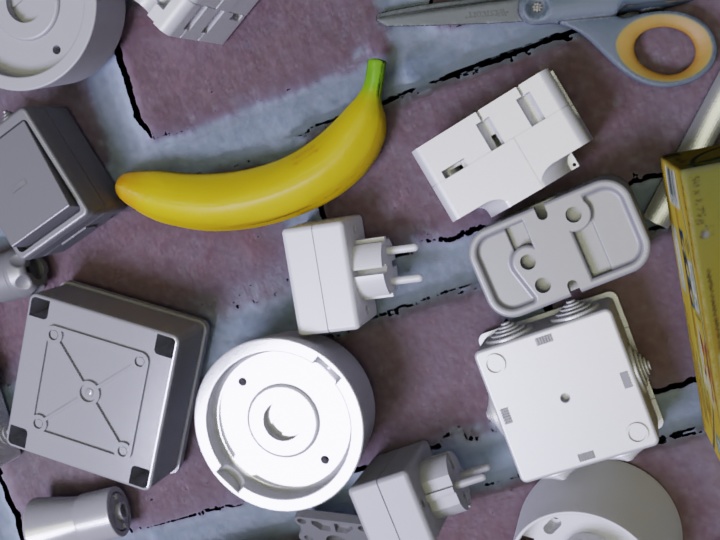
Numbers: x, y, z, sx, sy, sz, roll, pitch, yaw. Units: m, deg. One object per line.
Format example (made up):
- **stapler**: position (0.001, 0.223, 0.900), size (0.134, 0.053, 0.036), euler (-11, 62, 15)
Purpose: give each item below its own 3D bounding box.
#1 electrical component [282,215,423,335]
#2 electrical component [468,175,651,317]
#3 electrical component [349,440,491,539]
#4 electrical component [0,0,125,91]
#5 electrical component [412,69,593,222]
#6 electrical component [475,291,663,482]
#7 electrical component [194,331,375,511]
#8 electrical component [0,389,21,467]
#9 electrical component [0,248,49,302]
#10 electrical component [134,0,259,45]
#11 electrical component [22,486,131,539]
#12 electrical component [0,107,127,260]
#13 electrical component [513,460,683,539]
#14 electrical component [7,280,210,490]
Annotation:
- **electrical component**: position (0.000, 0.000, 0.658), size (0.077, 0.047, 0.065), euler (-7, 96, 16)
- **electrical component**: position (0.116, -0.015, 0.619), size (0.095, 0.059, 0.053), euler (-23, 92, 17)
- **electrical component**: position (0.043, 0.134, 0.656), size (0.077, 0.066, 0.047), euler (-21, 92, 17)
- **electrical component**: position (-0.201, -0.167, 0.679), size (0.108, 0.060, 0.108), euler (2, 99, 14)
- **electrical component**: position (0.086, -0.068, 0.624), size (0.089, 0.050, 0.055), euler (-31, 90, 17)
- **electrical component**: position (0.123, 0.070, 0.635), size (0.100, 0.048, 0.099), euler (-20, 93, 16)
- **electrical component**: position (-0.042, 0.089, 0.675), size (0.108, 0.060, 0.108), euler (2, 99, 15)
- **electrical component**: position (-0.295, 0.106, 0.750), size (0.100, 0.048, 0.099), euler (-15, 94, 17)
- **electrical component**: position (-0.245, 0.006, 0.730), size (0.061, 0.035, 0.035), euler (-14, 94, 19)
- **electrical component**: position (-0.096, -0.173, 0.635), size (0.050, 0.089, 0.055), euler (44, 106, 5)
- **electrical component**: position (-0.191, 0.171, 0.737), size (0.065, 0.044, 0.044), euler (-15, 94, 12)
- **electrical component**: position (-0.210, -0.062, 0.697), size (0.062, 0.061, 0.096), euler (-32, 89, 17)
- **electrical component**: position (0.141, 0.171, 0.650), size (0.099, 0.064, 0.099), euler (8, 112, 21)
- **electrical component**: position (-0.165, 0.074, 0.707), size (0.109, 0.056, 0.108), euler (15, 102, 12)
